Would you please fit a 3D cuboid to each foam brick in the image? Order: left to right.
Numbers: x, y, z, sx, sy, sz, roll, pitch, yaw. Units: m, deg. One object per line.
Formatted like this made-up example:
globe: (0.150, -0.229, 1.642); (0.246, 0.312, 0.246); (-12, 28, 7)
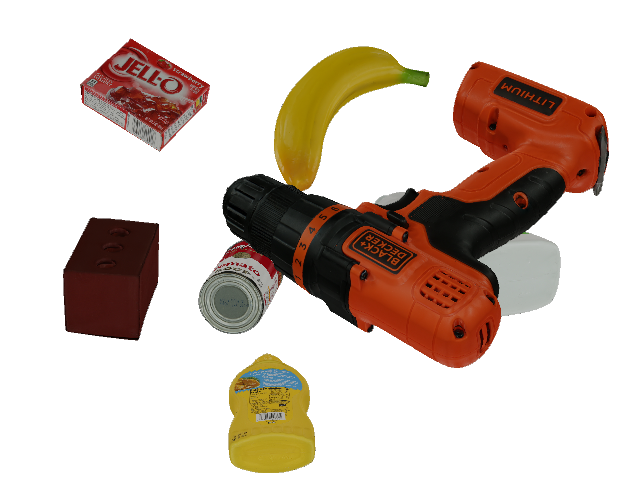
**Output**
foam brick: (-0.146, 0.026, 0.751); (0.053, 0.051, 0.078); (6, 29, -1)

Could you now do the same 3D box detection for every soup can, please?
soup can: (-0.081, 0.047, 1.094); (0.068, 0.068, 0.102); (0, 18, 10)

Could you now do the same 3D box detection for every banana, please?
banana: (0.011, -0.102, 0.794); (0.070, 0.037, 0.197); (24, 43, 21)

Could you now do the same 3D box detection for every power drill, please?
power drill: (0.060, -0.027, 0.614); (0.185, 0.057, 0.187); (31, 59, 31)

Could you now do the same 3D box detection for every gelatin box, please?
gelatin box: (-0.155, -0.130, 0.944); (0.089, 0.073, 0.030); (32, -35, 9)

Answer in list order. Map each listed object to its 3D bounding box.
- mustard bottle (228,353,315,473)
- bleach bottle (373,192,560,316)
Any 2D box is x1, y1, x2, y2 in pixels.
mustard bottle: (-0.060, 0.192, 1.254); (0.096, 0.058, 0.191); (-4, 27, -3)
bleach bottle: (0.111, 0.000, 1.001); (0.102, 0.068, 0.251); (-5, 17, -25)
